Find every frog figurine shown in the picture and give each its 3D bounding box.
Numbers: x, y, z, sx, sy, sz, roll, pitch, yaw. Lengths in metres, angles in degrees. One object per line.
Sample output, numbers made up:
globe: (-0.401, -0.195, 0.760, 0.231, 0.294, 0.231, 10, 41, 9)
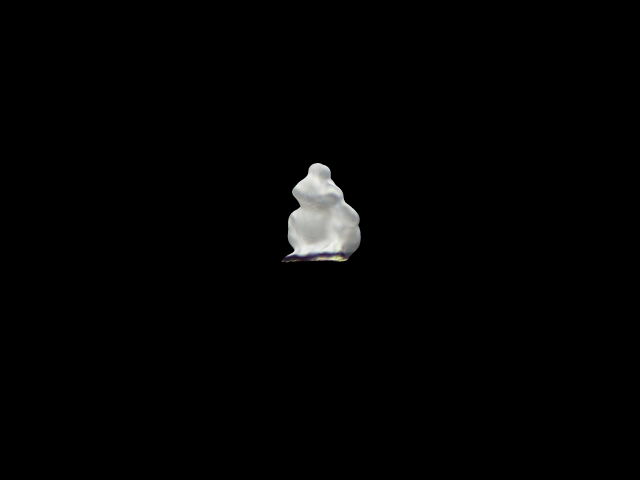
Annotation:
frog figurine: (0.003, -0.043, 0.850, 0.122, 0.160, 0.137, 5, -8, -36)
